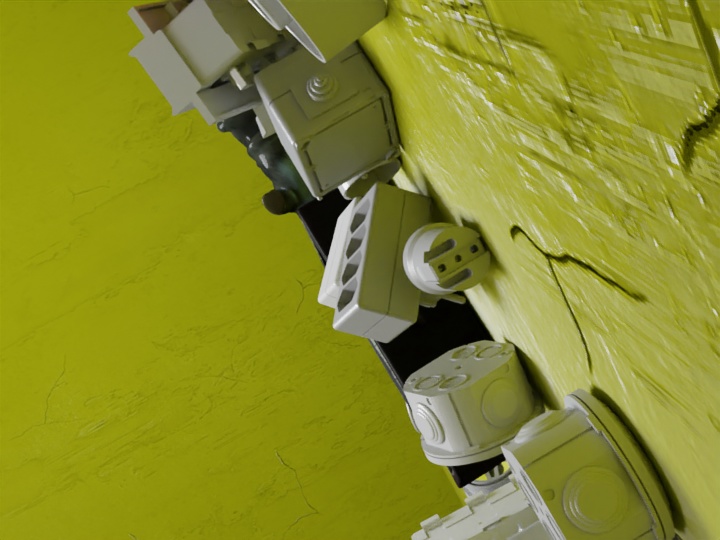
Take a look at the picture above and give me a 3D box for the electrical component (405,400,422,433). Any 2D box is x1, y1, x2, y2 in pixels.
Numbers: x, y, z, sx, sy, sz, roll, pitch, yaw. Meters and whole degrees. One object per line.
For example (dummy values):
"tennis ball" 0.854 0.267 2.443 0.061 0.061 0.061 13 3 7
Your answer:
"electrical component" 0.077 0.116 0.961 0.044 0.065 0.044 -18 -90 -78

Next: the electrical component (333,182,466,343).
"electrical component" 0.031 0.001 0.658 0.047 0.076 0.083 135 147 -62

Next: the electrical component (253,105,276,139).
"electrical component" -0.058 -0.139 0.808 0.081 0.064 0.042 61 -179 -31

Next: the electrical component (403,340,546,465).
"electrical component" 0.070 0.082 0.668 0.080 0.080 0.051 -133 19 -76

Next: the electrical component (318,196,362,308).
"electrical component" 0.000 0.000 0.719 0.076 0.047 0.065 135 152 -62

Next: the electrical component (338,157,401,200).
"electrical component" -0.012 -0.091 0.704 0.081 0.043 0.043 59 177 14

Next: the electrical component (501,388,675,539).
"electrical component" 0.106 0.100 0.504 0.080 0.051 0.080 60 177 6

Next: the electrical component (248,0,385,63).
"electrical component" -0.028 -0.147 0.493 0.099 0.064 0.099 47 -178 -2

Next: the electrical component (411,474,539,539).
"electrical component" 0.108 0.213 0.851 0.063 0.121 0.078 64 176 -21

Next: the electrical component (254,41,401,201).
"electrical component" -0.020 -0.096 0.629 0.061 0.062 0.096 59 176 20

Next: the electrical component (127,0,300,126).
"electrical component" -0.076 -0.140 0.655 0.078 0.063 0.121 54 -152 -3

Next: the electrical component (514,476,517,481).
"electrical component" 0.121 0.123 0.594 0.065 0.044 0.044 50 170 47

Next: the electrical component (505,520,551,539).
"electrical component" 0.141 0.204 0.775 0.081 0.064 0.042 56 176 47

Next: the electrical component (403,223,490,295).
"electrical component" 0.048 -0.006 0.586 0.040 0.040 0.046 61 171 -6
